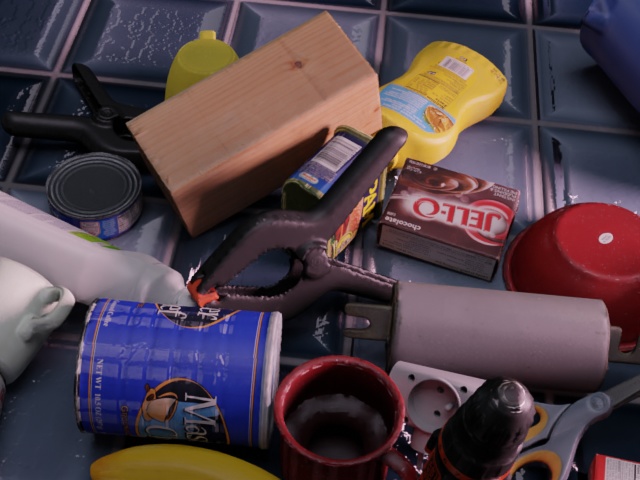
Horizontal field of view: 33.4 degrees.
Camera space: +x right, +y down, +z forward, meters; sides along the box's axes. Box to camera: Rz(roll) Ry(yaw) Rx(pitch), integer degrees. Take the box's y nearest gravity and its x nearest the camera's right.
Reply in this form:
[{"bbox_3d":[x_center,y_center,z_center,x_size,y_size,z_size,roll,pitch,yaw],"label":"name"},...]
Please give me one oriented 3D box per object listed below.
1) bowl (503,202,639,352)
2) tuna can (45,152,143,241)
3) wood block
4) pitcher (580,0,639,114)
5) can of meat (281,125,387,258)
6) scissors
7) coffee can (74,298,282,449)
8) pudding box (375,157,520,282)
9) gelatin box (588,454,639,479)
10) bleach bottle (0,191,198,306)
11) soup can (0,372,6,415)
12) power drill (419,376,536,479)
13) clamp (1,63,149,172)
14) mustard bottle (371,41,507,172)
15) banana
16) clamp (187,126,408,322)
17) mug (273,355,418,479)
[{"bbox_3d":[0.244,0.018,0.929,0.162,0.055,0.162,2,47,-2],"label":"bowl"},{"bbox_3d":[-0.204,-0.039,0.971,0.086,0.034,0.086,2,47,-2],"label":"tuna can"},{"bbox_3d":[-0.055,-0.103,0.957,0.206,0.090,0.091,-31,65,-8],"label":"wood block"},{"bbox_3d":[0.379,-0.158,1.058,0.149,0.145,0.243,-29,54,8],"label":"pitcher"},{"bbox_3d":[0.011,-0.036,0.935,0.057,0.102,0.083,30,54,22],"label":"can of meat"},{"bbox_3d":[0.205,0.144,0.795,0.202,0.016,0.096,-14,56,11],"label":"scissors"},{"bbox_3d":[-0.103,0.100,0.801,0.140,0.103,0.102,5,47,1],"label":"coffee can"},{"bbox_3d":[0.117,-0.020,0.967,0.113,0.039,0.090,16,48,11],"label":"pudding box"},{"bbox_3d":[0.239,0.202,0.776,0.089,0.030,0.073,11,46,8],"label":"gelatin box"},{"bbox_3d":[-0.213,0.015,0.880,0.251,0.068,0.102,21,5,14],"label":"bleach bottle"},{"bbox_3d":[-0.271,0.142,0.776,0.068,0.068,0.102,2,47,-2],"label":"soup can"},{"bbox_3d":[0.112,0.200,0.679,0.057,0.184,0.187,-1,56,-9],"label":"power drill"},{"bbox_3d":[-0.217,-0.107,1.029,0.172,0.039,0.120,31,54,23],"label":"clamp"},{"bbox_3d":[0.096,-0.121,1.047,0.096,0.058,0.191,34,54,19],"label":"mustard bottle"},{"bbox_3d":[-0.070,0.187,0.767,0.198,0.037,0.069,25,50,19],"label":"banana"},{"bbox_3d":[-0.006,0.001,0.858,0.209,0.164,0.036,-13,22,-19],"label":"clamp"},{"bbox_3d":[0.021,0.151,0.775,0.117,0.081,0.093,30,52,22],"label":"mug"}]
